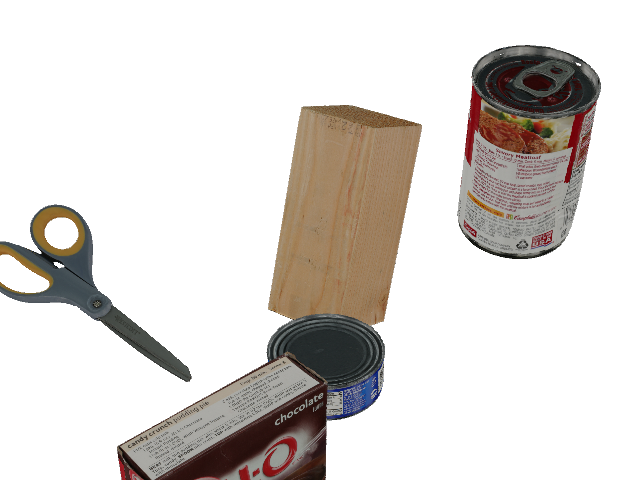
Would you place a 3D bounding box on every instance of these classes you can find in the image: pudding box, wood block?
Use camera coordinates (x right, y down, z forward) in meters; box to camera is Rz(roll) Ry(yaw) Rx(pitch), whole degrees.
[{"bbox_3d":[-0.048,0.122,0.563,0.113,0.090,0.039,-28,46,-33],"label":"pudding box"},{"bbox_3d":[0.023,-0.023,1.051,0.090,0.206,0.090,20,19,31],"label":"wood block"}]

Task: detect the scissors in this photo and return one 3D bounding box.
[{"bbox_3d":[-0.169,0.033,0.828,0.202,0.096,0.016,20,-27,14],"label":"scissors"}]

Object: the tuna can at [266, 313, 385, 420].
[{"bbox_3d":[0.004,0.092,0.779,0.086,0.034,0.086,-1,32,0],"label":"tuna can"}]

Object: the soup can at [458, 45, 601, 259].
[{"bbox_3d":[0.115,-0.048,0.600,0.068,0.102,0.068,0,41,0],"label":"soup can"}]
